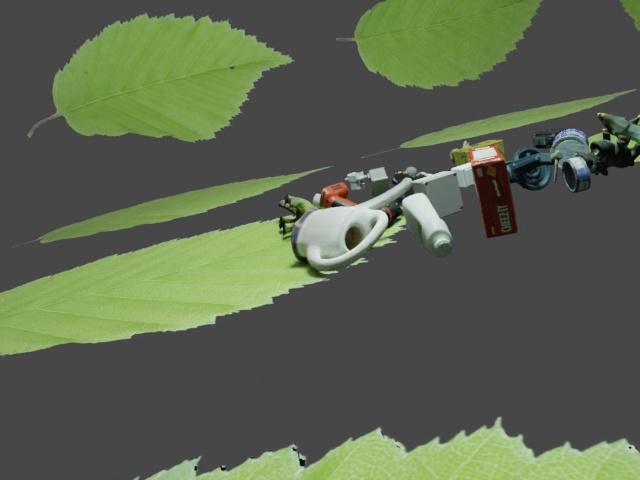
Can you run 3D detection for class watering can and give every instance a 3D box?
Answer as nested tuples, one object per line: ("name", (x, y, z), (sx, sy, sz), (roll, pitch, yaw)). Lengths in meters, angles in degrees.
("watering can", (0.069, -0.040, 1.214), (0.224, 0.102, 0.354), (0, 35, 39))

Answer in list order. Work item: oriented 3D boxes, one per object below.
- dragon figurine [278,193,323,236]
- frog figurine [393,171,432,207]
("dragon figurine", (0.005, -0.077, 1.534), (0.243, 0.121, 0.415), (3, 15, -9))
("frog figurine", (0.288, -0.126, 1.463), (0.136, 0.125, 0.158), (-15, -25, 27))
